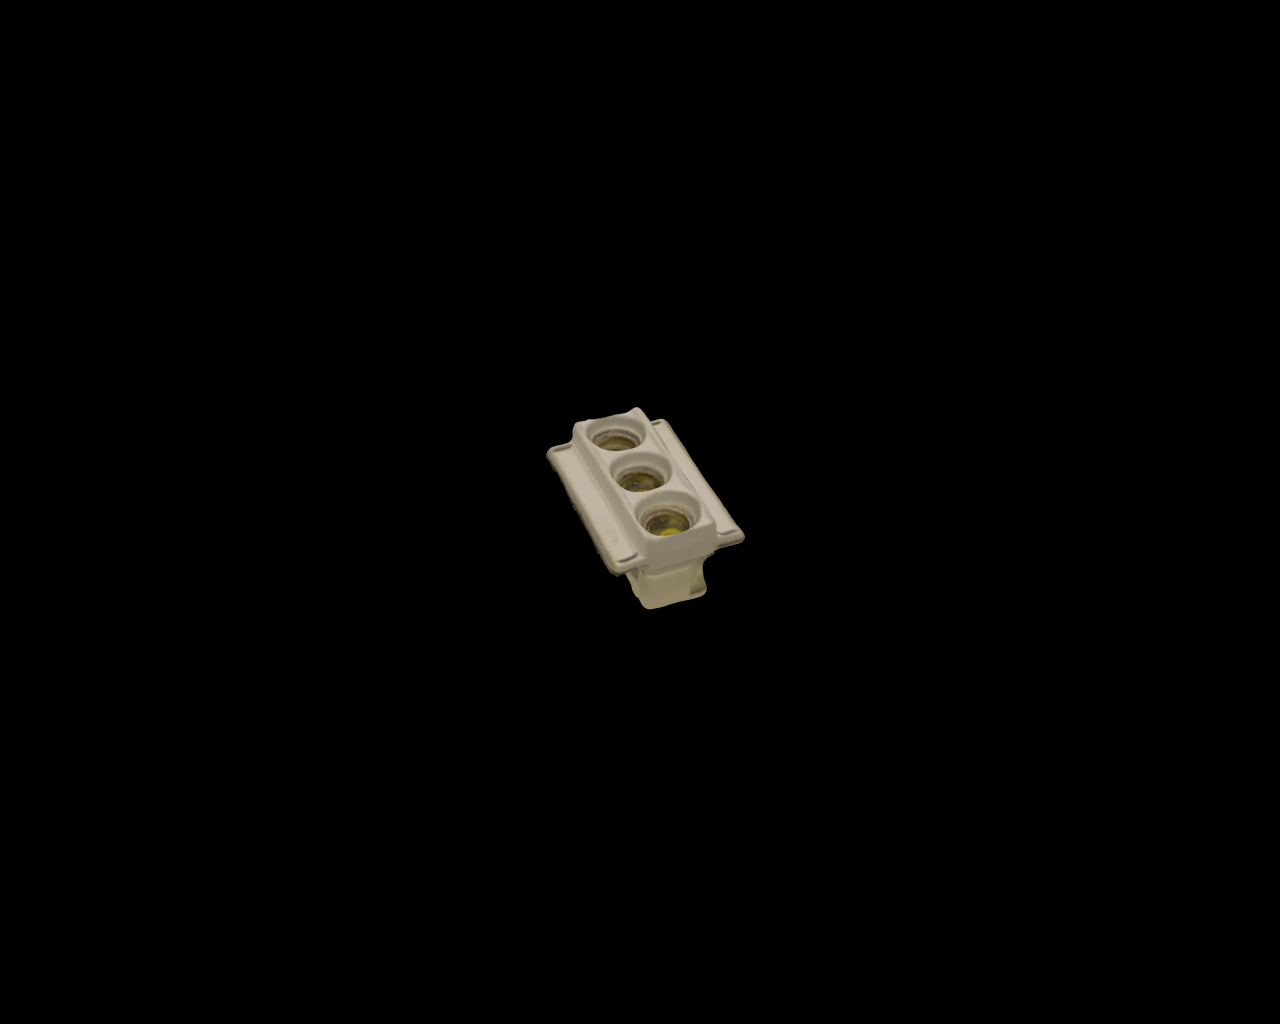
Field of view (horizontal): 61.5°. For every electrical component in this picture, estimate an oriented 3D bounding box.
[{"bbox_3d":[0.001,-0.003,0.650,0.079,0.063,0.121,-14,42,-16],"label":"electrical component"}]
